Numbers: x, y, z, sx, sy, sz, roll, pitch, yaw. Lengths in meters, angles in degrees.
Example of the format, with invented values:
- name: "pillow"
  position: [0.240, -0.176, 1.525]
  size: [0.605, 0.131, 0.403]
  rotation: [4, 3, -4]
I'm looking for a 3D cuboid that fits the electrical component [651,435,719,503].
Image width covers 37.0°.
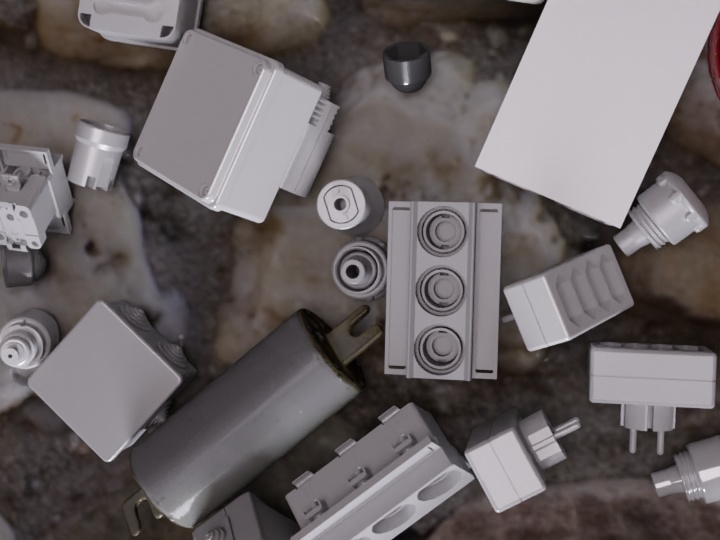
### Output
- name: "electrical component"
  position: [0.236, 0.142, 0.749]
  size: [0.062, 0.043, 0.043]
  rotation: [-18, 89, 11]

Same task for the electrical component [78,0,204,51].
- name: "electrical component"
  position: [-0.155, -0.224, 0.794]
  size: [0.078, 0.057, 0.113]
  rotation: [11, 94, 9]

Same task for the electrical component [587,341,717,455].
- name: "electrical component"
  position: [0.201, 0.091, 0.751]
  size: [0.083, 0.047, 0.075]
  rotation: [2, 92, 9]

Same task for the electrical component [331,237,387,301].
- name: "electrical component"
  position: [0.000, 0.000, 0.773]
  size: [0.048, 0.062, 0.048]
  rotation: [0, 92, 10]

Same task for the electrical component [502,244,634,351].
- name: "electrical component"
  position: [0.133, 0.023, 0.752]
  size: [0.076, 0.083, 0.047]
  rotation: [-24, 88, 48]

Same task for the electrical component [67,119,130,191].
- name: "electrical component"
  position: [-0.200, -0.087, 0.816]
  size: [0.040, 0.040, 0.046]
  rotation: [19, 100, 8]

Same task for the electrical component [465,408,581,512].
- name: "electrical component"
  position: [0.119, 0.122, 0.748]
  size: [0.076, 0.083, 0.047]
  rotation: [-29, 87, 9]

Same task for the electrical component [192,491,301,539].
- name: "electrical component"
  position: [-0.073, 0.206, 0.772]
  size: [0.061, 0.061, 0.096]
  rotation: [-37, 125, 7]

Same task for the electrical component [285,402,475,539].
- name: "electrical component"
  position: [0.011, 0.155, 0.774]
  size: [0.121, 0.079, 0.063]
  rotation: [-38, 57, 9]

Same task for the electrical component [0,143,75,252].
- name: "electrical component"
  position: [-0.250, -0.052, 0.806]
  size: [0.042, 0.063, 0.081]
  rotation: [7, 135, 10]

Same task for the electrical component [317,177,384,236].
- name: "electrical component"
  position: [-0.009, -0.046, 0.772]
  size: [0.044, 0.065, 0.044]
  rotation: [0, 92, 9]

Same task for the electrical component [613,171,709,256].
- name: "electrical component"
  position: [0.206, -0.035, 0.748]
  size: [0.062, 0.048, 0.048]
  rotation: [-39, 86, 16]

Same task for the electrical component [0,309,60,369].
- name: "electrical component"
  position: [-0.254, 0.055, 0.814]
  size: [0.040, 0.078, 0.040]
  rotation: [0, 100, -3]

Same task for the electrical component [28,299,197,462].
- name: "electrical component"
  position: [-0.185, 0.081, 0.814]
  size: [0.100, 0.048, 0.099]
  rotation: [43, 98, 5]

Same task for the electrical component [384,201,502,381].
- name: "electrical component"
  position: [0.060, 0.013, 0.764]
  size: [0.079, 0.063, 0.121]
  rotation: [2, 92, 9]

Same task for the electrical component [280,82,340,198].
- name: "electrical component"
  position: [-0.042, -0.098, 0.786]
  size: [0.043, 0.043, 0.081]
  rotation: [26, 96, 8]

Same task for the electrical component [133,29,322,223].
- name: "electrical component"
  position: [-0.096, -0.104, 0.765]
  size: [0.109, 0.056, 0.108]
  rotation: [30, 98, 43]

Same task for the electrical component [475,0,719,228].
- name: "electrical component"
  position: [0.167, -0.135, 0.741]
  size: [0.105, 0.060, 0.186]
  rotation: [24, 96, 8]
